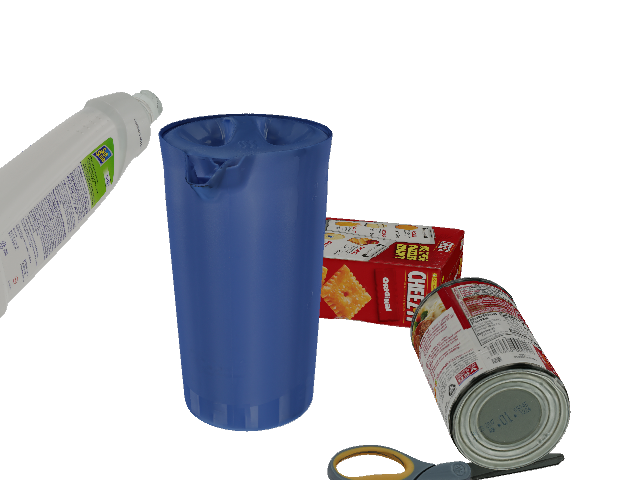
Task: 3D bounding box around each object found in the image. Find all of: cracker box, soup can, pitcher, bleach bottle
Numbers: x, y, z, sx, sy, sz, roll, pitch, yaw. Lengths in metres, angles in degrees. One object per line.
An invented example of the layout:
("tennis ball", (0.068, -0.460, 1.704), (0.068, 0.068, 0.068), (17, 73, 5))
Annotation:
("cracker box", (0.029, 0.029, 1.091), (0.214, 0.072, 0.164), (6, 15, 15))
("soup can", (0.095, 0.073, 0.608), (0.068, 0.068, 0.102), (0, 25, -8))
("pitcher", (-0.054, 0.021, 0.865), (0.149, 0.243, 0.145), (-8, 22, -24))
("bleach bottle", (-0.228, -0.048, 0.944), (0.068, 0.103, 0.250), (27, 53, 20))

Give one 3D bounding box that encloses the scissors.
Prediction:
("scissors", (0.106, 0.205, 0.865), (0.201, 0.016, 0.096), (5, 44, -3))
